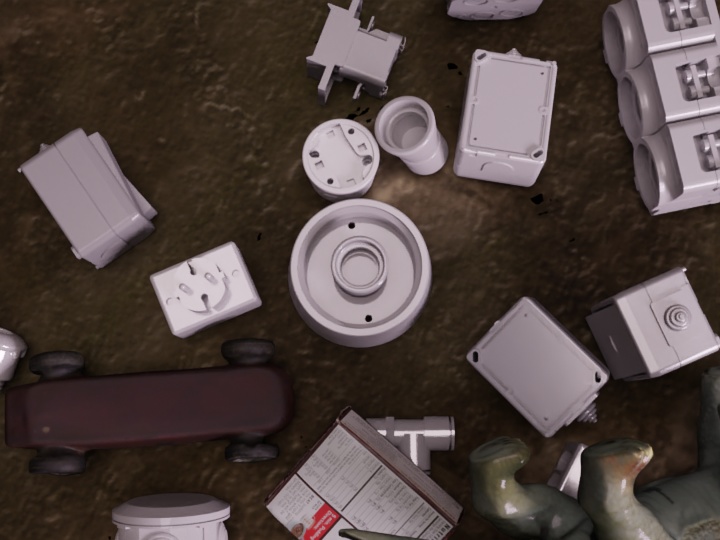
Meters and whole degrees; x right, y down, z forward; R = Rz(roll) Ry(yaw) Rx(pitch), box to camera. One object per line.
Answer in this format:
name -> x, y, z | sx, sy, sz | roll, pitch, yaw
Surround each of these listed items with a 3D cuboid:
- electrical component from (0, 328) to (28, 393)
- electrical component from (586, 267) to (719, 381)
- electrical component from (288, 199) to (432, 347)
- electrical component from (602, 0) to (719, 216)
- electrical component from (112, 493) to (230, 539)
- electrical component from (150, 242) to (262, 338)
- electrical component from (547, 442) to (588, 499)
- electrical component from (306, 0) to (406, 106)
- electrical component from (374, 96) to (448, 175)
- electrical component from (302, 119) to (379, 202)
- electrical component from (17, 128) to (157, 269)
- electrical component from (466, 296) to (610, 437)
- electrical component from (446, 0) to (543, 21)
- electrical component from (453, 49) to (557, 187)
electrical component -> -0.272, 0.072, 0.776 | 0.048, 0.048, 0.062 | 19, 89, 3
electrical component -> 0.202, 0.040, 0.750 | 0.061, 0.096, 0.061 | -23, 83, -3
electrical component -> 0.000, 0.000, 0.775 | 0.108, 0.060, 0.108 | 0, 82, 0
electrical component -> 0.225, -0.123, 0.776 | 0.062, 0.089, 0.150 | -11, 82, -1
electrical component -> -0.130, 0.184, 0.741 | 0.080, 0.080, 0.051 | -1, 87, 0
electrical component -> -0.112, 0.013, 0.765 | 0.066, 0.076, 0.047 | -23, 83, -3
electrical component -> 0.166, 0.175, 0.756 | 0.076, 0.047, 0.083 | 28, 83, 3
electrical component -> -0.003, -0.162, 0.807 | 0.064, 0.042, 0.081 | 21, 83, -1
electrical component -> 0.041, -0.095, 0.785 | 0.044, 0.065, 0.044 | -5, 75, 18
electrical component -> -0.014, -0.078, 0.792 | 0.055, 0.047, 0.055 | 0, 82, 0
electrical component -> -0.198, -0.059, 0.783 | 0.061, 0.061, 0.096 | -35, 83, -4
electrical component -> 0.132, 0.072, 0.762 | 0.096, 0.061, 0.061 | 45, 98, 12
electrical component -> 0.099, -0.219, 0.796 | 0.080, 0.080, 0.051 | -2, 87, 0
electrical component -> 0.107, -0.115, 0.793 | 0.062, 0.061, 0.096 | 9, 74, 2
